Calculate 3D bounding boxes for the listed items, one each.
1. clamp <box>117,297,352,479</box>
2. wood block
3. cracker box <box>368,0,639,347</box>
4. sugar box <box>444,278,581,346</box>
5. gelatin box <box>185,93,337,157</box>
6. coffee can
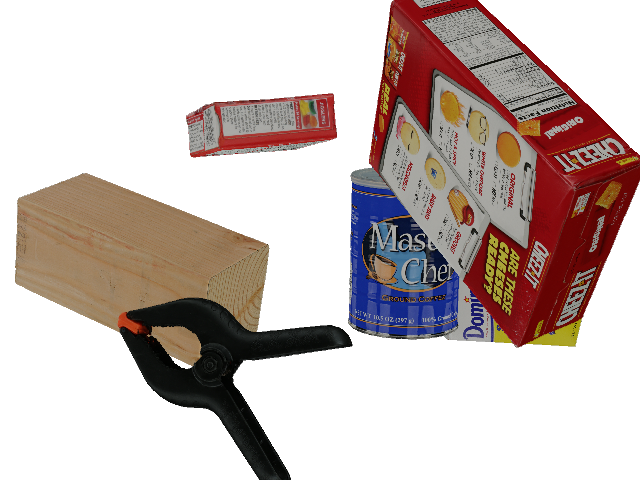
[{"bbox_3d":[-0.071,0.101,0.766,0.172,0.120,0.039,14,-9,19],"label":"clamp"},{"bbox_3d":[-0.159,0.022,0.933,0.206,0.090,0.090,21,27,24],"label":"wood block"},{"bbox_3d":[0.123,-0.057,0.773,0.072,0.164,0.214,-20,53,-22],"label":"cracker box"},{"bbox_3d":[0.241,0.081,1.335,0.176,0.093,0.048,3,19,-15],"label":"sugar box"},{"bbox_3d":[-0.038,-0.070,0.655,0.073,0.030,0.089,-6,3,-17],"label":"gelatin box"},{"bbox_3d":[0.077,0.009,0.973,0.103,0.140,0.103,1,11,0],"label":"coffee can"}]
